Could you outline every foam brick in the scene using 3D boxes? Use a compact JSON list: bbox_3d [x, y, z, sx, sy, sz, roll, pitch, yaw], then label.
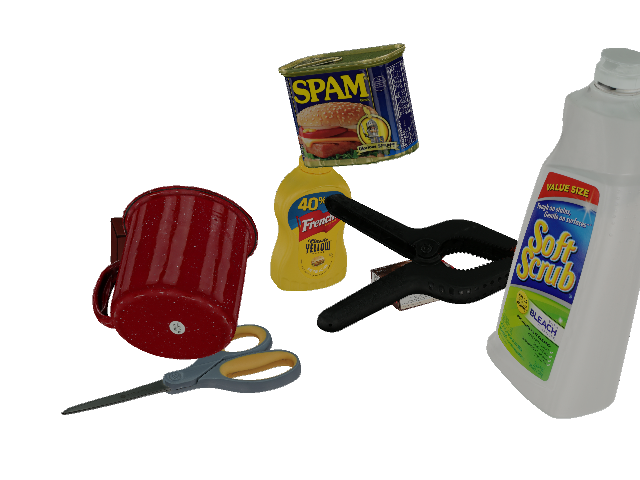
[{"bbox_3d":[-0.180,0.006,1.125,0.078,0.051,0.053,-4,23,-17],"label":"foam brick"}]

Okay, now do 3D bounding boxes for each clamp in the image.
[{"bbox_3d":[0.095,0.027,1.017,0.210,0.164,0.036,6,-39,9],"label":"clamp"}]

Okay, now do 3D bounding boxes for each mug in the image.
[{"bbox_3d":[-0.102,0.027,0.706,0.117,0.081,0.093,-13,-42,22],"label":"mug"}]

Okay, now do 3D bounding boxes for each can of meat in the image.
[{"bbox_3d":[0.024,-0.107,0.858,0.102,0.084,0.057,-1,21,33],"label":"can of meat"}]

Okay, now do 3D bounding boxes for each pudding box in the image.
[{"bbox_3d":[0.144,0.061,1.586,0.113,0.039,0.090,-16,24,-20],"label":"pudding box"}]

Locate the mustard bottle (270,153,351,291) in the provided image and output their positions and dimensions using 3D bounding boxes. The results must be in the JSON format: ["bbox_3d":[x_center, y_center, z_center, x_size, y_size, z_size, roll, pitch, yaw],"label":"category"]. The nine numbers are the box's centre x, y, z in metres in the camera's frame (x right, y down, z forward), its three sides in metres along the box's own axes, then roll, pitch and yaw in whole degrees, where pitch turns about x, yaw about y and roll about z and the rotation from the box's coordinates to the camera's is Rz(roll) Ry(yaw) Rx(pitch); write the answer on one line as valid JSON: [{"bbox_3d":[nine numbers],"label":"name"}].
[{"bbox_3d":[-0.010,-0.033,1.311,0.096,0.192,0.058,-8,30,-21],"label":"mustard bottle"}]

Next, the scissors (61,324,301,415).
[{"bbox_3d":[-0.119,0.110,0.919,0.201,0.016,0.096,-5,30,-8],"label":"scissors"}]

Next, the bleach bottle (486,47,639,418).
[{"bbox_3d":[0.173,-0.007,0.710,0.068,0.251,0.103,-10,33,-21],"label":"bleach bottle"}]
